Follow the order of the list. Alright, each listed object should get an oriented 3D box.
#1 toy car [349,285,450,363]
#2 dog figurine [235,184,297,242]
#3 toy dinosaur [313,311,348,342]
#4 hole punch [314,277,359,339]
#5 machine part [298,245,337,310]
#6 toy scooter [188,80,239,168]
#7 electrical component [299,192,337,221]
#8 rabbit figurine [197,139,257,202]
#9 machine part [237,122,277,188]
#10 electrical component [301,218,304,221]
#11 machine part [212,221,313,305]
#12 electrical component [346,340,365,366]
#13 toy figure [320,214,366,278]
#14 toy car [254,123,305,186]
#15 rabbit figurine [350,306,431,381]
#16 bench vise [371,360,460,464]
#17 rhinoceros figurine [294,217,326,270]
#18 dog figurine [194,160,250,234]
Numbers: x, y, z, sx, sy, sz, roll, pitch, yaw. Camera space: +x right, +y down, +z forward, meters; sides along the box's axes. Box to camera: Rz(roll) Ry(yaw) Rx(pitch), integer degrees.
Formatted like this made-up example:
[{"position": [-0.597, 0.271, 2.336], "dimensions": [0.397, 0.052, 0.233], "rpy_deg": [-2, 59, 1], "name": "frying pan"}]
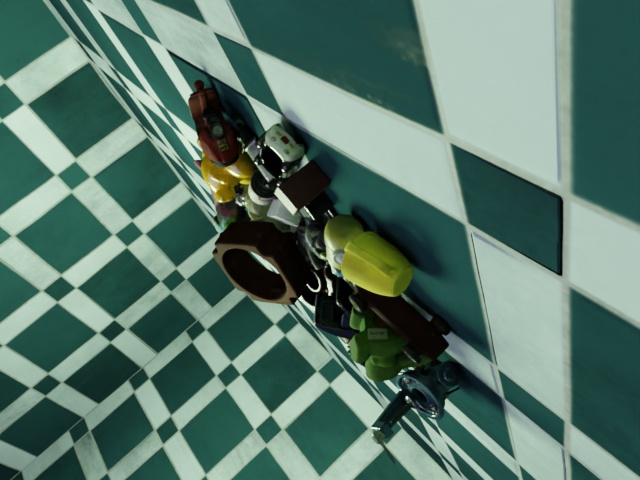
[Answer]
[{"position": [0.142, 0.135, 0.964], "dimensions": [0.202, 0.089, 0.053], "rpy_deg": [42, 166, 26], "name": "toy car"}, {"position": [-0.131, -0.065, 1.360], "dimensions": [0.172, 0.121, 0.191], "rpy_deg": [64, 175, -35], "name": "dog figurine"}, {"position": [0.033, 0.209, 1.583], "dimensions": [0.471, 0.105, 0.198], "rpy_deg": [52, 172, 6], "name": "toy dinosaur"}, {"position": [0.050, 0.155, 1.166], "dimensions": [0.115, 0.092, 0.142], "rpy_deg": [43, -157, -21], "name": "hole punch"}, {"position": [-0.005, 0.090, 1.289], "dimensions": [0.180, 0.056, 0.179], "rpy_deg": [29, 131, 39], "name": "machine part"}, {"position": [-0.221, -0.243, 1.094], "dimensions": [0.135, 0.075, 0.184], "rpy_deg": [87, 159, -53], "name": "toy scooter"}, {"position": [-0.011, -0.063, 0.999], "dimensions": [0.119, 0.048, 0.075], "rpy_deg": [55, 168, -18], "name": "electrical component"}, {"position": [-0.198, -0.180, 1.217], "dimensions": [0.173, 0.122, 0.162], "rpy_deg": [4, 123, 61], "name": "rabbit figurine"}, {"position": [-0.129, -0.171, 1.104], "dimensions": [0.139, 0.039, 0.084], "rpy_deg": [55, 160, 5], "name": "machine part"}, {"position": [-0.061, -0.072, 1.219], "dimensions": [0.094, 0.021, 0.063], "rpy_deg": [36, 163, 46], "name": "electrical component"}, {"position": [-0.132, 0.052, 1.242], "dimensions": [0.202, 0.087, 0.200], "rpy_deg": [0, 134, 36], "name": "machine part"}, {"position": [0.121, 0.213, 1.177], "dimensions": [0.058, 0.134, 0.115], "rpy_deg": [49, 170, -12], "name": "electrical component"}, {"position": [0.044, 0.017, 0.970], "dimensions": [0.089, 0.082, 0.180], "rpy_deg": [47, 171, 13], "name": "toy figure"}, {"position": [-0.072, -0.146, 0.940], "dimensions": [0.073, 0.056, 0.202], "rpy_deg": [44, 170, -2], "name": "toy car"}, {"position": [0.134, 0.208, 1.058], "dimensions": [0.121, 0.159, 0.170], "rpy_deg": [-102, 5, -48], "name": "rabbit figurine"}, {"position": [0.183, 0.330, 1.117], "dimensions": [0.129, 0.240, 0.223], "rpy_deg": [53, 152, -3], "name": "bench vise"}, {"position": [-0.002, -0.003, 1.112], "dimensions": [0.112, 0.073, 0.190], "rpy_deg": [66, 170, -11], "name": "rhinoceros figurine"}, {"position": [-0.255, -0.130, 1.430], "dimensions": [0.219, 0.109, 0.191], "rpy_deg": [62, -152, -53], "name": "dog figurine"}]
